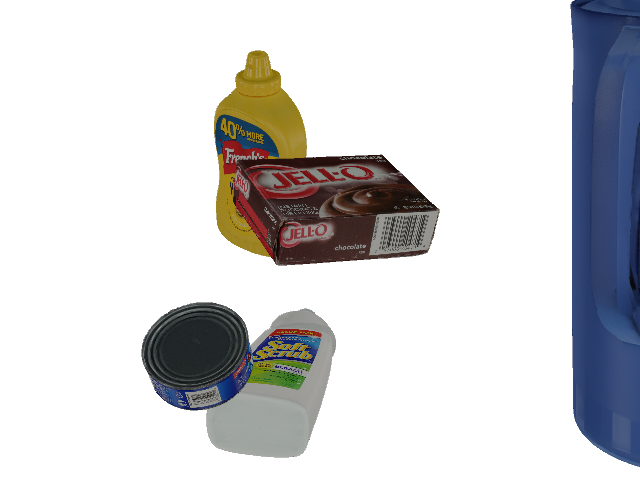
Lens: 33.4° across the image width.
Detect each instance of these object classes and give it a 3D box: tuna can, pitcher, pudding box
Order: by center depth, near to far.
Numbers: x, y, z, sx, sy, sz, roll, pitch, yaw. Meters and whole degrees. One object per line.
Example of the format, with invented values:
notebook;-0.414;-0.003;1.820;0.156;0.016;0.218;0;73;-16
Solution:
pitcher;0.185;-0.005;0.545;0.149;0.243;0.145;-4;18;-7
pudding box;0.008;-0.023;0.708;0.113;0.039;0.090;-2;30;-24
tuna can;-0.097;0.092;0.852;0.086;0.086;0.034;0;-43;9

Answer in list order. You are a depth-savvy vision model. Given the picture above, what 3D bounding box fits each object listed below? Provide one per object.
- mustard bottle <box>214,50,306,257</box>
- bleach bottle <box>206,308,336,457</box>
mustard bottle;-0.056;-0.083;0.993;0.096;0.192;0.058;24;37;34
bleach bottle;-0.041;0.132;1.110;0.102;0.068;0.250;7;20;5
